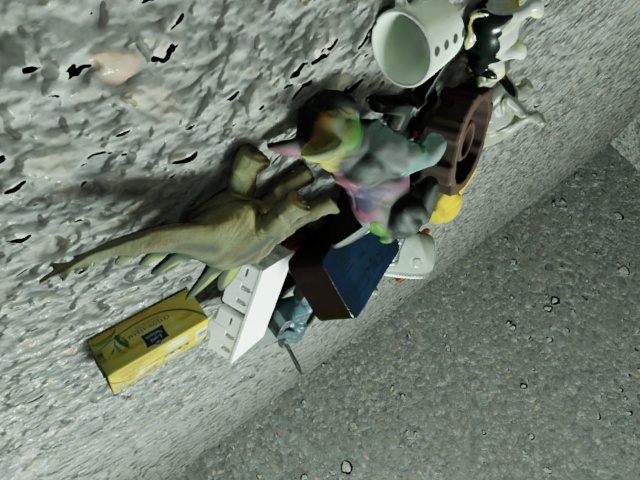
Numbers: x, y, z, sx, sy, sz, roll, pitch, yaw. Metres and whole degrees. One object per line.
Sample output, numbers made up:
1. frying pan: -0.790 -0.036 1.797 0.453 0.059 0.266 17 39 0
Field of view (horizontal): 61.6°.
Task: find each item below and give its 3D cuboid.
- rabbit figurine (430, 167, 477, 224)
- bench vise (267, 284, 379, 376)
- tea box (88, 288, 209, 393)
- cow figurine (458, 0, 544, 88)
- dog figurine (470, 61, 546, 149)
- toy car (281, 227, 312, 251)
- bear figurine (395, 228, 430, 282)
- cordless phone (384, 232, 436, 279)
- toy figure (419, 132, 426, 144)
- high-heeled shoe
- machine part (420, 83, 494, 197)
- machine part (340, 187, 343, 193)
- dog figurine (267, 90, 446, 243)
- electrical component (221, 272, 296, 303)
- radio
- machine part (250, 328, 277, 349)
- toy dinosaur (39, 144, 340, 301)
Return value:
1. rabbit figurine: 0.261 -0.106 1.168 0.162 0.122 0.173 -59 144 -7
2. bench vise: 0.016 0.122 1.033 0.240 0.129 0.223 1 115 -42
3. tea box: -0.267 0.158 0.848 0.169 0.068 0.098 -28 160 -29
4. cow figurine: 0.239 -0.272 0.760 0.098 0.068 0.167 -29 159 -9
5. dog figurine: 0.272 -0.216 0.958 0.172 0.121 0.190 25 142 -35
6. toy car: -0.002 -0.003 1.000 0.089 0.053 0.202 -40 160 24
7. bear figurine: 0.266 0.035 1.540 0.120 0.132 0.195 -43 157 26
8. cordless phone: 0.191 -0.006 1.140 0.147 0.089 0.184 6 131 -12
9. toy figure: 0.199 -0.165 0.974 0.154 0.058 0.064 -60 -176 49
10. high-heeled shoe: 0.108 -0.052 0.880 0.249 0.086 0.145 -48 144 -15
11. machine part: 0.213 -0.157 0.836 0.179 0.056 0.179 -43 144 -42
12. machine part: 0.093 -0.122 0.913 0.139 0.039 0.084 -31 153 -17
13. dog figurine: 0.043 -0.086 0.680 0.219 0.109 0.191 -3 109 -36
14. electrical component: -0.110 0.101 1.047 0.115 0.058 0.134 -41 163 15
15. radio: 0.050 0.024 0.908 0.073 0.131 0.229 -9 -152 37
16. machine part: -0.144 0.202 1.210 0.079 0.079 0.243 -44 164 18
17. toy dinosaur: -0.108 -0.012 0.663 0.198 0.105 0.471 -44 164 18
